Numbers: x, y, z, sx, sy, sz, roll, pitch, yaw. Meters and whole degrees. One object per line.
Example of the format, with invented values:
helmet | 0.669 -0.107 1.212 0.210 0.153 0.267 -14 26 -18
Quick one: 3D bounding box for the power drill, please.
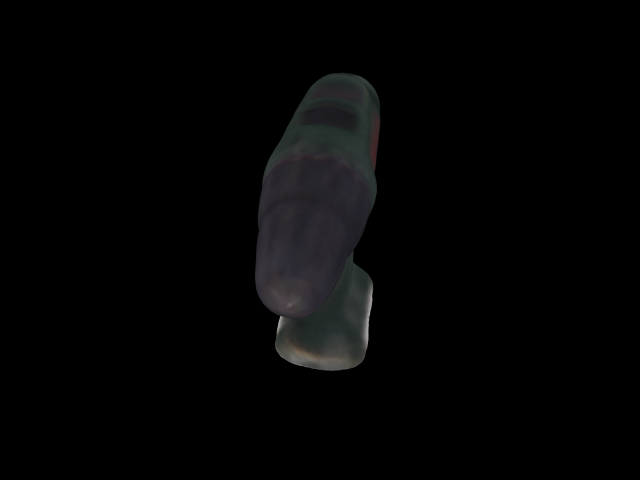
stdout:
power drill | 0.004 0.001 0.400 0.075 0.208 0.229 5 51 5
